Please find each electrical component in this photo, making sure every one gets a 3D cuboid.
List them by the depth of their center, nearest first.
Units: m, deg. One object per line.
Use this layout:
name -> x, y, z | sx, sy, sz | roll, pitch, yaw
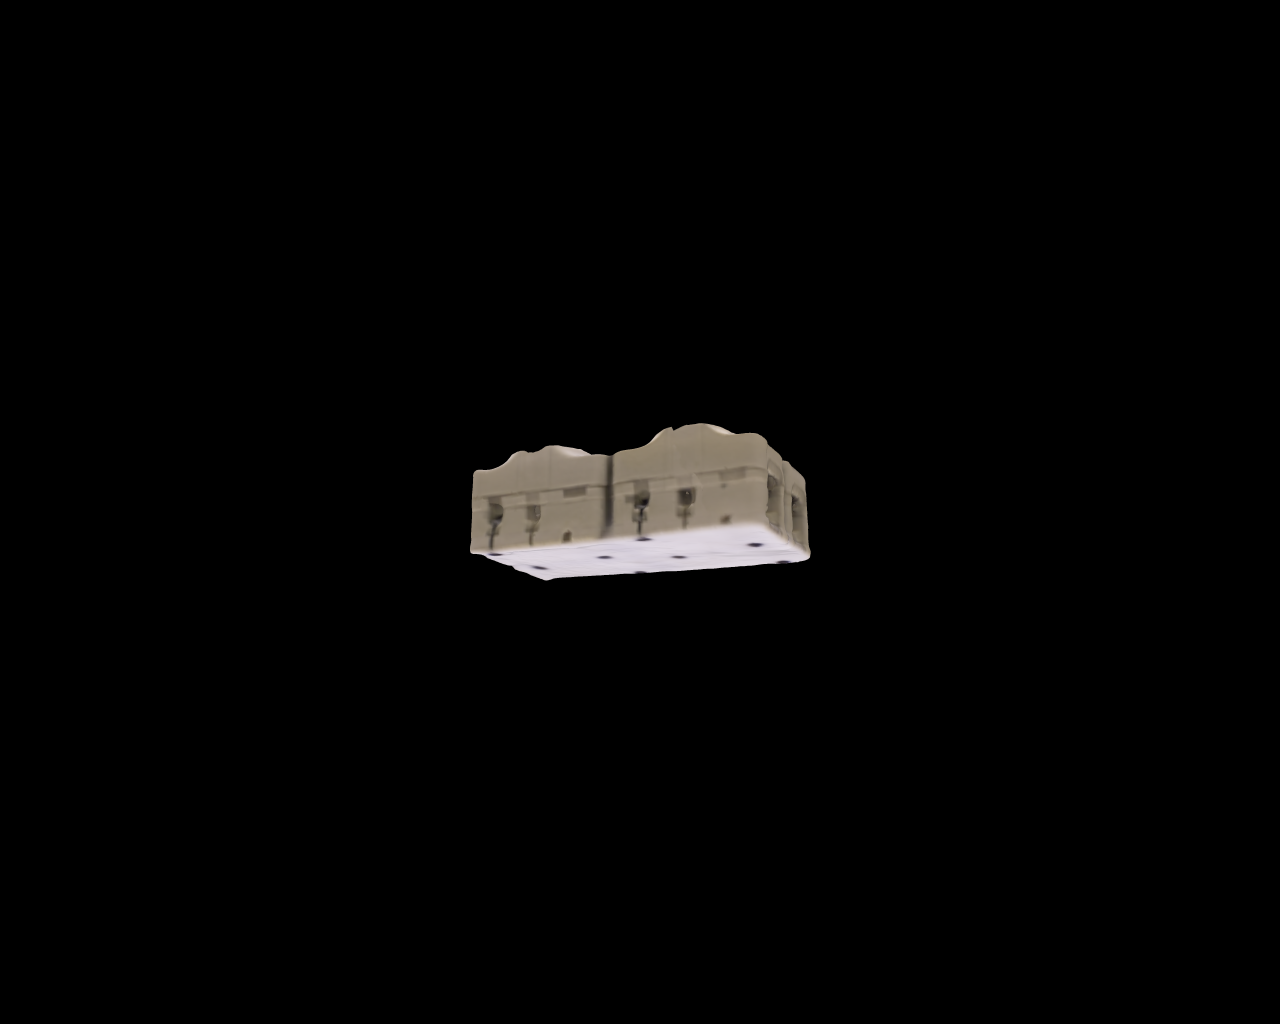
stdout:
electrical component -> 0.001, -0.003, 0.650 | 0.186, 0.060, 0.105 | -6, -15, 22
